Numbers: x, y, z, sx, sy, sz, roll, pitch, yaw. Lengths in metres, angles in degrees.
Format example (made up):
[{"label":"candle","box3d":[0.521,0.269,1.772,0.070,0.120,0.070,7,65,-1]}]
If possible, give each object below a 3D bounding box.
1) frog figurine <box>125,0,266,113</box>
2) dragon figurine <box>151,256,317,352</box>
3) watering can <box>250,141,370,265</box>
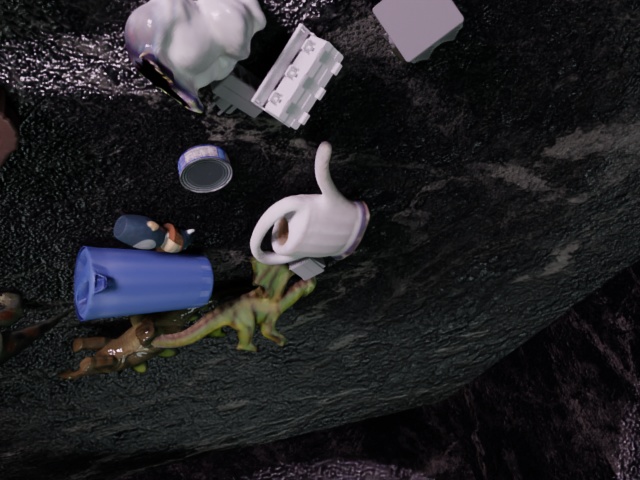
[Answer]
[{"label":"frog figurine","box3d":[-0.150,-0.253,0.627,0.160,0.124,0.135,-57,137,-9]},{"label":"dragon figurine","box3d":[-0.161,0.130,1.170,0.410,0.123,0.240,3,111,-46]},{"label":"watering can","box3d":[0.003,-0.050,0.992,0.224,0.106,0.341,3,143,-34]}]
